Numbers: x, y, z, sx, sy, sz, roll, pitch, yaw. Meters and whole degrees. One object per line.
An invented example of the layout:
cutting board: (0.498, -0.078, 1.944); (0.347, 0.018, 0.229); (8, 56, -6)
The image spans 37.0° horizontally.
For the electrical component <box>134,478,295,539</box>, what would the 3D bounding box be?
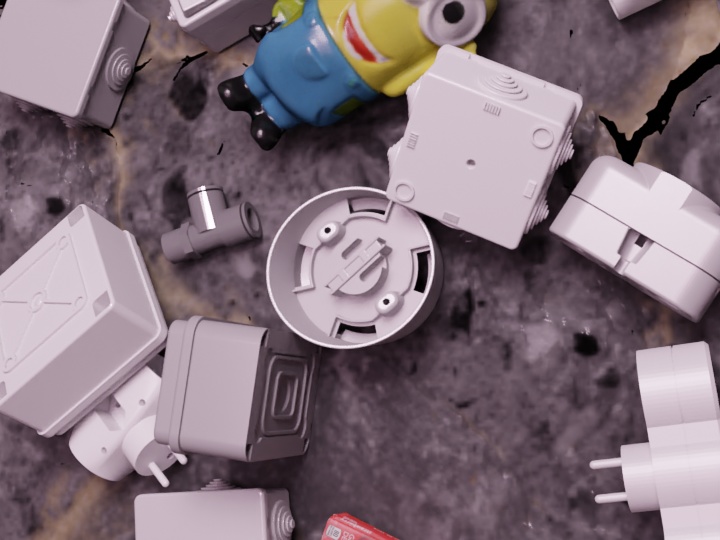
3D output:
electrical component: (-0.088, 0.181, 0.669); (0.100, 0.048, 0.099); (-7, 81, 18)

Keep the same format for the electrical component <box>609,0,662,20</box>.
electrical component: (0.173, -0.199, 0.631); (0.077, 0.044, 0.079); (-24, 76, 15)

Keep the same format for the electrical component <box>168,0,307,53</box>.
electrical component: (-0.091, -0.193, 0.712); (0.096, 0.061, 0.061); (-27, 75, 14)

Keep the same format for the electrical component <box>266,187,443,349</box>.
electrical component: (0.000, 0.000, 0.654); (0.099, 0.064, 0.099); (-2, 82, 19)

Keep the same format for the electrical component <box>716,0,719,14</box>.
electrical component: (0.231, -0.154, 0.609); (0.046, 0.040, 0.040); (-23, 76, 9)

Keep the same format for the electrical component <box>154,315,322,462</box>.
electrical component: (-0.070, 0.071, 0.643); (0.057, 0.113, 0.078); (6, 85, 17)

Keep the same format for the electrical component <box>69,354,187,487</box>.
electrical component: (-0.139, 0.105, 0.694); (0.077, 0.043, 0.079); (-51, 56, 6)

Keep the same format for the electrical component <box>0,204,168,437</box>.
electrical component: (-0.189, 0.032, 0.698); (0.109, 0.056, 0.108); (-40, 45, 10)

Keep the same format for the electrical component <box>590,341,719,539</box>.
electrical component: (0.164, 0.112, 0.589); (0.074, 0.052, 0.138); (-10, 81, 17)

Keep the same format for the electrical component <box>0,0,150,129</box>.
electrical component: (-0.205, -0.153, 0.752); (0.100, 0.048, 0.099); (20, 90, 20)

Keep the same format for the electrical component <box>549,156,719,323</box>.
electrical component: (0.164, -0.021, 0.606); (0.095, 0.054, 0.059); (34, 94, 20)

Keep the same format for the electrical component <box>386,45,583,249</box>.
electrical component: (0.069, -0.069, 0.620); (0.100, 0.048, 0.099); (23, 123, 8)
